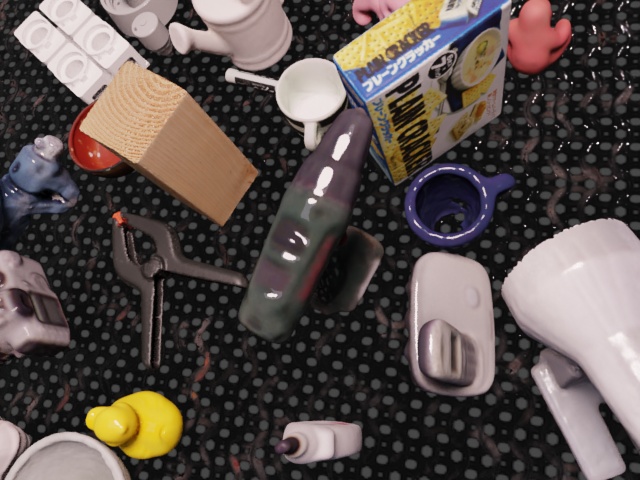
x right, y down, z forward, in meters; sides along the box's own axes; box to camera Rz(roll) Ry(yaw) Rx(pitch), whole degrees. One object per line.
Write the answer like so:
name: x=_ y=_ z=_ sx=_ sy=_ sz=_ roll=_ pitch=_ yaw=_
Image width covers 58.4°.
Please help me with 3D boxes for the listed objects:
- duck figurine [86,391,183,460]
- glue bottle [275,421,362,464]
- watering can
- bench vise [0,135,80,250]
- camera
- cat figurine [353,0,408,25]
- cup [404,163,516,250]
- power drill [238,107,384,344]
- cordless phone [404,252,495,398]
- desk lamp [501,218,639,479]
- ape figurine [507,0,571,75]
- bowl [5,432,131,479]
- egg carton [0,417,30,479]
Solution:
duck figurine: x=-0.217 y=0.213 z=0.658 sx=0.104 sy=0.086 sz=0.077 roll=8 pitch=76 yaw=17
glue bottle: x=-0.010 y=0.199 z=0.562 sx=0.078 sy=0.173 sz=0.037 roll=-5 pitch=73 yaw=13
watering can: x=-0.113 y=-0.302 z=0.723 sx=0.100 sy=0.194 sz=0.173 roll=19 pitch=80 yaw=19
bench vise: x=-0.437 y=-0.074 z=0.727 sx=0.121 sy=0.220 sz=0.207 roll=31 pitch=84 yaw=21
camera: x=-0.419 y=0.104 z=0.734 sx=0.137 sy=0.101 sz=0.143 roll=-34 pitch=69 yaw=3
cat figurine: x=0.090 y=-0.304 z=0.711 sx=0.127 sy=0.118 sz=0.067 roll=42 pitch=88 yaw=21
cup: x=0.154 y=-0.032 z=0.628 sx=0.117 sy=0.095 sz=0.091 roll=-24 pitch=70 yaw=7
power drill: x=0.005 y=0.002 z=0.596 sx=0.075 sy=0.209 sz=0.230 roll=25 pitch=82 yaw=20
cordless phone: x=0.124 y=0.076 z=0.556 sx=0.094 sy=0.185 sz=0.147 roll=-5 pitch=73 yaw=14
desk lamp: x=0.251 y=0.104 z=0.500 sx=0.118 sy=0.214 sz=0.203 roll=-26 pitch=69 yaw=6
ape figurine: x=0.250 y=-0.244 z=0.666 sx=0.077 sy=0.092 sz=0.076 roll=25 pitch=82 yaw=20
bowl: x=-0.275 y=0.306 z=0.652 sx=0.167 sy=0.075 sz=0.167 roll=-4 pitch=73 yaw=14
egg carton: x=-0.431 y=0.285 z=0.702 sx=0.107 sy=0.069 sz=0.150 roll=20 pitch=80 yaw=19
